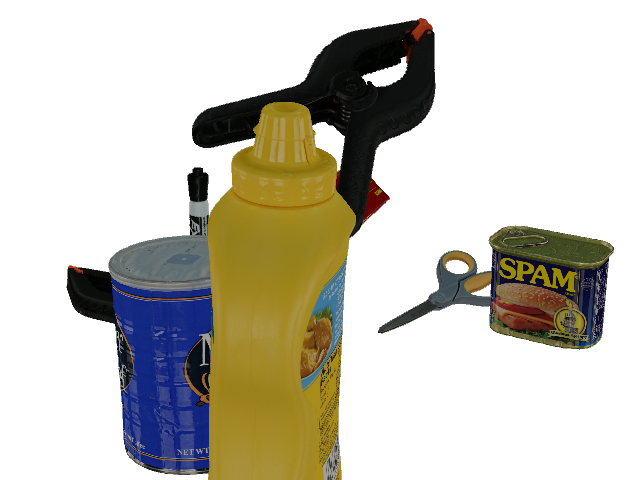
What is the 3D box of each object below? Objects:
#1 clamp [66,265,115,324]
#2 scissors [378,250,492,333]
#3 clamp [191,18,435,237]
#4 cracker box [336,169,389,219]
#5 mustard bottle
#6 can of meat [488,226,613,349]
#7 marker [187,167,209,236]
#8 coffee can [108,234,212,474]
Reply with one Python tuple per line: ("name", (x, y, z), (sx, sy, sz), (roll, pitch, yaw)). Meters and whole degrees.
("clamp", (-0.208, 0.075, 1.161), (0.210, 0.036, 0.164), (18, 20, 25))
("scissors", (0.122, 0.053, 1.165), (0.201, 0.016, 0.096), (-9, 41, -31))
("clamp", (0.021, -0.074, 0.650), (0.171, 0.120, 0.039), (-37, -18, -22))
("cracker box", (-0.036, 0.012, 1.259), (0.214, 0.072, 0.164), (-43, -1, 29))
("mustard bottle", (-0.017, 0.037, 0.442), (0.058, 0.192, 0.096), (8, 25, 11))
("can of meat", (0.196, 0.041, 0.921), (0.102, 0.084, 0.057), (12, 25, 30))
("marker", (-0.108, -0.006, 0.958), (0.020, 0.121, 0.020), (0, 19, 0))
("coffee can", (-0.092, 0.077, 0.750), (0.103, 0.140, 0.103), (-1, 17, 0))
